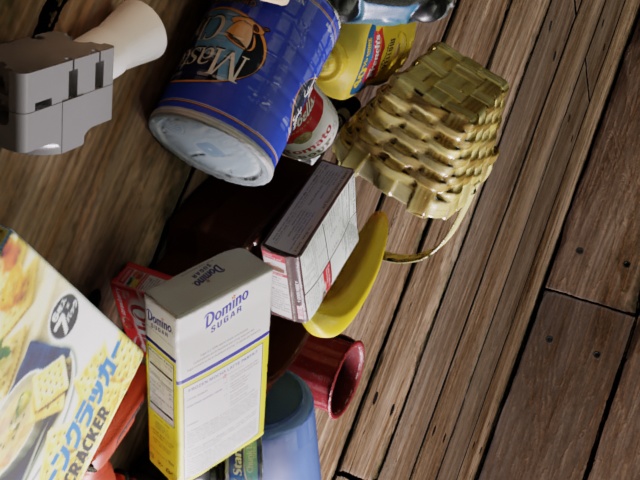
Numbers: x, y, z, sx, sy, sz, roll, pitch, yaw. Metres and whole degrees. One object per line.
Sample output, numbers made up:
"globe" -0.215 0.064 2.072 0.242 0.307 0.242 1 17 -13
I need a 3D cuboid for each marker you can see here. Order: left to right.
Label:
"marker" 0.012 -0.117 1.128 0.121 0.020 0.020 -53 152 -42

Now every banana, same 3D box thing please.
"banana" 0.027 0.041 1.025 0.197 0.037 0.070 -48 151 -54

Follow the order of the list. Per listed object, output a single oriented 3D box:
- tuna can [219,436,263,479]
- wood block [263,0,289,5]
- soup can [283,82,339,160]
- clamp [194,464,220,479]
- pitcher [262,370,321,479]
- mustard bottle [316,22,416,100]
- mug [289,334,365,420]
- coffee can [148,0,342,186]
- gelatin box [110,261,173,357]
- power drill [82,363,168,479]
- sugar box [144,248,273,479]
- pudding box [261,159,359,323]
"tuna can" -0.072 0.194 0.952 0.086 0.033 0.086 179 -90 -81
"wood block" -0.090 -0.214 0.689 0.205 0.090 0.091 -14 120 -67
"soup can" -0.028 -0.118 0.954 0.068 0.069 0.102 -70 159 -7
"clamp" -0.106 0.208 0.935 0.120 0.039 0.171 -136 -128 -85
"pitcher" -0.059 0.258 1.092 0.144 0.149 0.243 -23 129 -29
"mustard bottle" 0.035 -0.191 1.070 0.191 0.058 0.096 -34 148 -58
"mug" 0.001 0.140 1.216 0.117 0.082 0.093 -46 147 -49
"coffee can" -0.057 -0.127 0.826 0.140 0.103 0.102 -66 158 -18
"gelatin box" -0.123 0.066 0.853 0.030 0.073 0.089 -55 154 -38
"power drill" -0.163 0.187 0.868 0.184 0.057 0.188 -60 156 -50
"sugar box" -0.085 0.097 0.815 0.093 0.048 0.176 -27 135 -37
"pudding box" -0.006 0.001 0.909 0.090 0.039 0.113 83 29 -47
